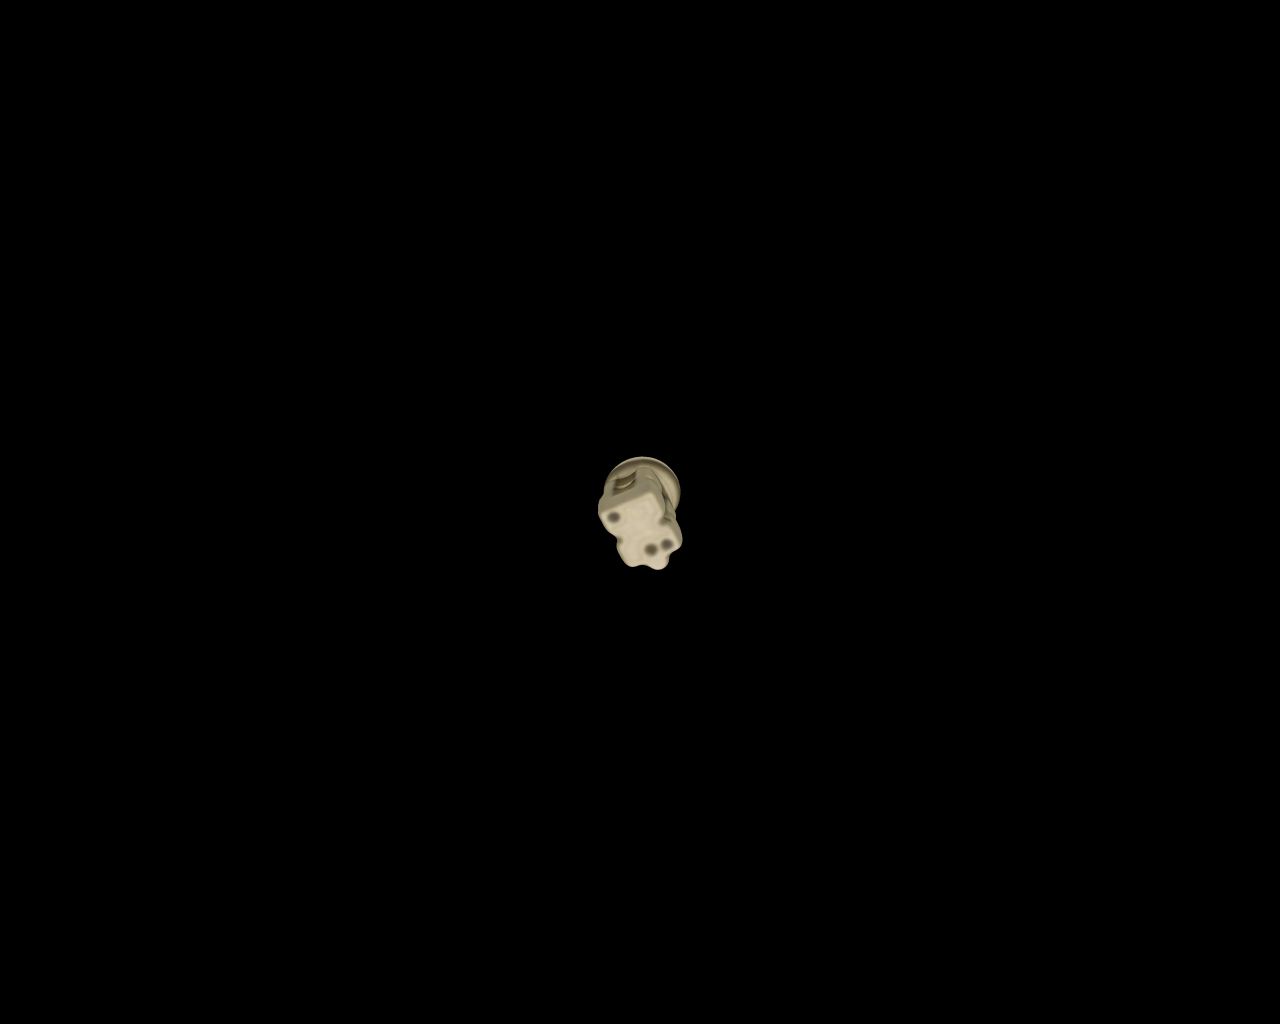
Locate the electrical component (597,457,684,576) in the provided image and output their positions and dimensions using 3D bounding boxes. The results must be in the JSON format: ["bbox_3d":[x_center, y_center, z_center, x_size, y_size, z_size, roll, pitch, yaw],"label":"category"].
[{"bbox_3d":[0.001,-0.003,0.650,0.048,0.066,0.055,-21,28,12],"label":"electrical component"}]
